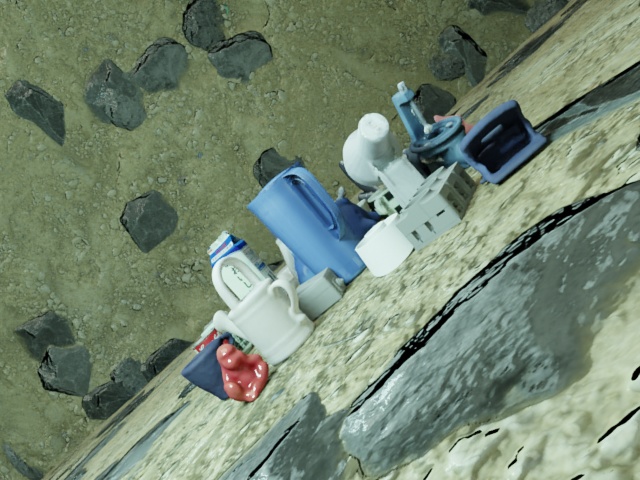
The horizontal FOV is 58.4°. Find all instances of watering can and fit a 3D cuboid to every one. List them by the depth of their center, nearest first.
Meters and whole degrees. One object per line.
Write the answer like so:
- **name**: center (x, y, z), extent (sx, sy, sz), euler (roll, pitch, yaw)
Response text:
- **watering can**: center (-0.114, 0.114, 0.969), extent (0.173, 0.194, 0.101), euler (-41, 5, 12)

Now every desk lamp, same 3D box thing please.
- **desk lamp**: center (0.142, -0.142, 1.096), extent (0.118, 0.213, 0.203), euler (-43, 4, -7)

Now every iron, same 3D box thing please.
- **iron**: center (0.012, 0.005, 1.295), extent (0.258, 0.141, 0.119), euler (-41, 5, 18)

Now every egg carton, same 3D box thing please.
- **egg carton**: center (-0.069, 0.098, 1.591), extent (0.107, 0.069, 0.150), euler (-42, 4, 2)

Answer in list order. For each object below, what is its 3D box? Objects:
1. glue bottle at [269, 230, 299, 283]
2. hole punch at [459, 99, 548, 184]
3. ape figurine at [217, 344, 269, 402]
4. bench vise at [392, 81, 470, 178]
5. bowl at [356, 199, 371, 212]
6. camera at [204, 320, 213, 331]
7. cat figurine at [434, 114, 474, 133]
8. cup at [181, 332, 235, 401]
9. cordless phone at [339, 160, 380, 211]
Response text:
- **glue bottle**: center (-0.063, 0.039, 1.420), extent (0.078, 0.173, 0.037), euler (-43, 5, -16)
- **hole punch**: center (0.262, -0.145, 0.852), extent (0.108, 0.091, 0.101), euler (-41, 4, 11)
- **ape figurine**: center (-0.126, 0.202, 0.892), extent (0.078, 0.092, 0.076), euler (-43, 5, -17)
- **bench vise**: center (0.208, -0.217, 1.205), extent (0.122, 0.220, 0.207), euler (-45, 5, -37)
- **bowl**: center (0.076, -0.024, 1.457), extent (0.167, 0.075, 0.167), euler (-42, 4, 4)
- **camera**: center (-0.230, 0.231, 1.496), extent (0.137, 0.101, 0.143), euler (-43, 4, -9)
- **cat figurine**: center (0.308, -0.246, 1.288), extent (0.067, 0.118, 0.128), euler (-38, 6, 41)
- **cup**: center (-0.180, 0.234, 1.041), extent (0.118, 0.095, 0.091), euler (-46, 6, -39)
- **cordless phone**: center (0.124, -0.151, 1.549), extent (0.094, 0.185, 0.147), euler (-42, 4, 4)
